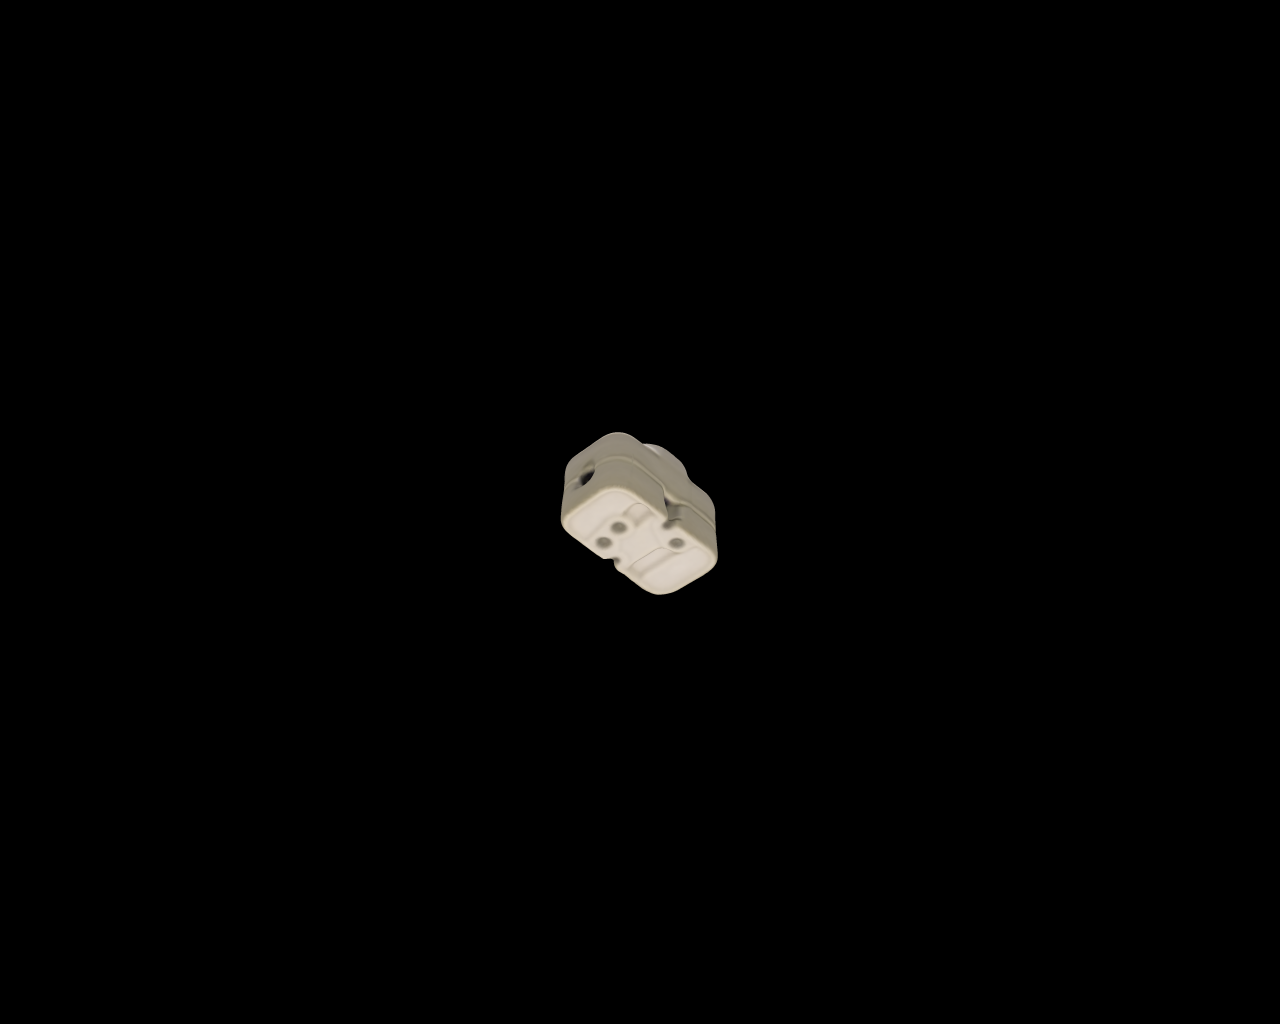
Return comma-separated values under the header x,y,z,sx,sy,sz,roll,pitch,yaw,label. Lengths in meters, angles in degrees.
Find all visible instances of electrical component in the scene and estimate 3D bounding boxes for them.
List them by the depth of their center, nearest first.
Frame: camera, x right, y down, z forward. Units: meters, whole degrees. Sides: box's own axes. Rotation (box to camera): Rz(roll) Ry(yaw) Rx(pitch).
x,y,z,sx,sy,sz,roll,pitch,yaw,label
0.001,-0.003,0.650,0.053,0.059,0.095,-33,-54,29,electrical component
